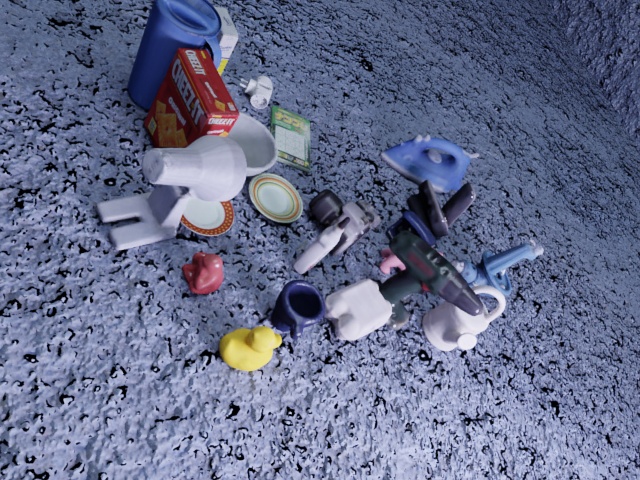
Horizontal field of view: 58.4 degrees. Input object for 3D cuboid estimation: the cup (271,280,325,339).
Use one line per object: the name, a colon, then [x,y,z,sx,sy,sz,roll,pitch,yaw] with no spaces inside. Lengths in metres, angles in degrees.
cup: [-0.051,0.144,1.067,0.092,0.094,0.118,25,47,-19]

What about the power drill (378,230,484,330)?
power drill: [0.207,0.102,1.209,0.076,0.208,0.229,-29,78,-46]

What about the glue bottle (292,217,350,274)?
glue bottle: [0.011,0.004,1.163,0.037,0.172,0.078,47,43,3]

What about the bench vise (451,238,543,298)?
bench vise: [0.416,0.075,1.377,0.208,0.219,0.121,-7,63,-40]

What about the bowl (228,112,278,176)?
bowl: [-0.180,-0.197,1.245,0.168,0.074,0.167,20,48,-24]

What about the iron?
iron: [0.309,-0.233,1.588,0.259,0.141,0.118,18,49,-25]

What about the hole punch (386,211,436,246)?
hole punch: [0.235,-0.023,1.410,0.101,0.091,0.108,-28,77,-45]

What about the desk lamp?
desk lamp: [-0.255,-0.090,1.007,0.204,0.213,0.118,-19,71,-43]

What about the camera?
camera: [0.053,-0.058,1.294,0.137,0.100,0.143,50,44,6]

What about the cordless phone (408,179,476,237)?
cordless phone: [0.323,-0.108,1.471,0.094,0.184,0.147,3,56,-35]

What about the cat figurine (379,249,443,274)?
cat figurine: [0.220,0.042,1.330,0.128,0.117,0.067,23,47,-21]

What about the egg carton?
egg carton: [0.078,0.144,1.182,0.151,0.069,0.107,-22,73,-44]

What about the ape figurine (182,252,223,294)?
ape figurine: [-0.203,0.054,1.025,0.076,0.092,0.078,31,45,-14]

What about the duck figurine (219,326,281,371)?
duck figurine: [-0.117,0.180,0.998,0.105,0.086,0.077,8,54,-32]

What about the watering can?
watering can: [0.323,0.168,1.256,0.101,0.193,0.173,18,49,-25]
